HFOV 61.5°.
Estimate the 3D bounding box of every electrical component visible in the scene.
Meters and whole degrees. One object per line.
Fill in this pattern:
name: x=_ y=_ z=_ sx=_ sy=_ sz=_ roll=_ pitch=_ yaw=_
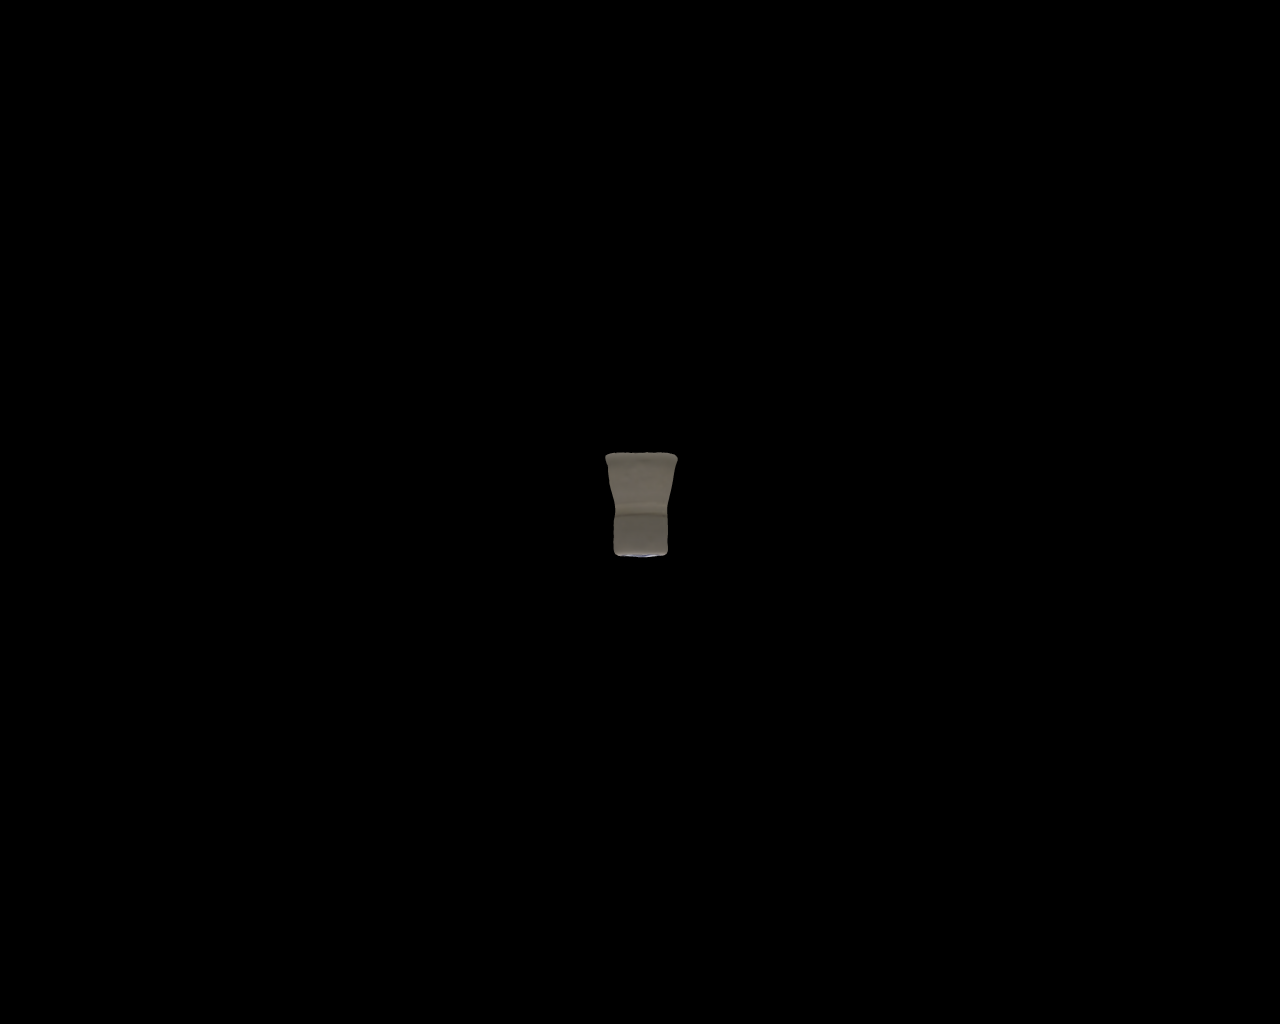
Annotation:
electrical component: x=0.001 y=-0.003 z=0.650 sx=0.044 sy=0.065 sz=0.044 roll=0 pitch=-5 yaw=0
